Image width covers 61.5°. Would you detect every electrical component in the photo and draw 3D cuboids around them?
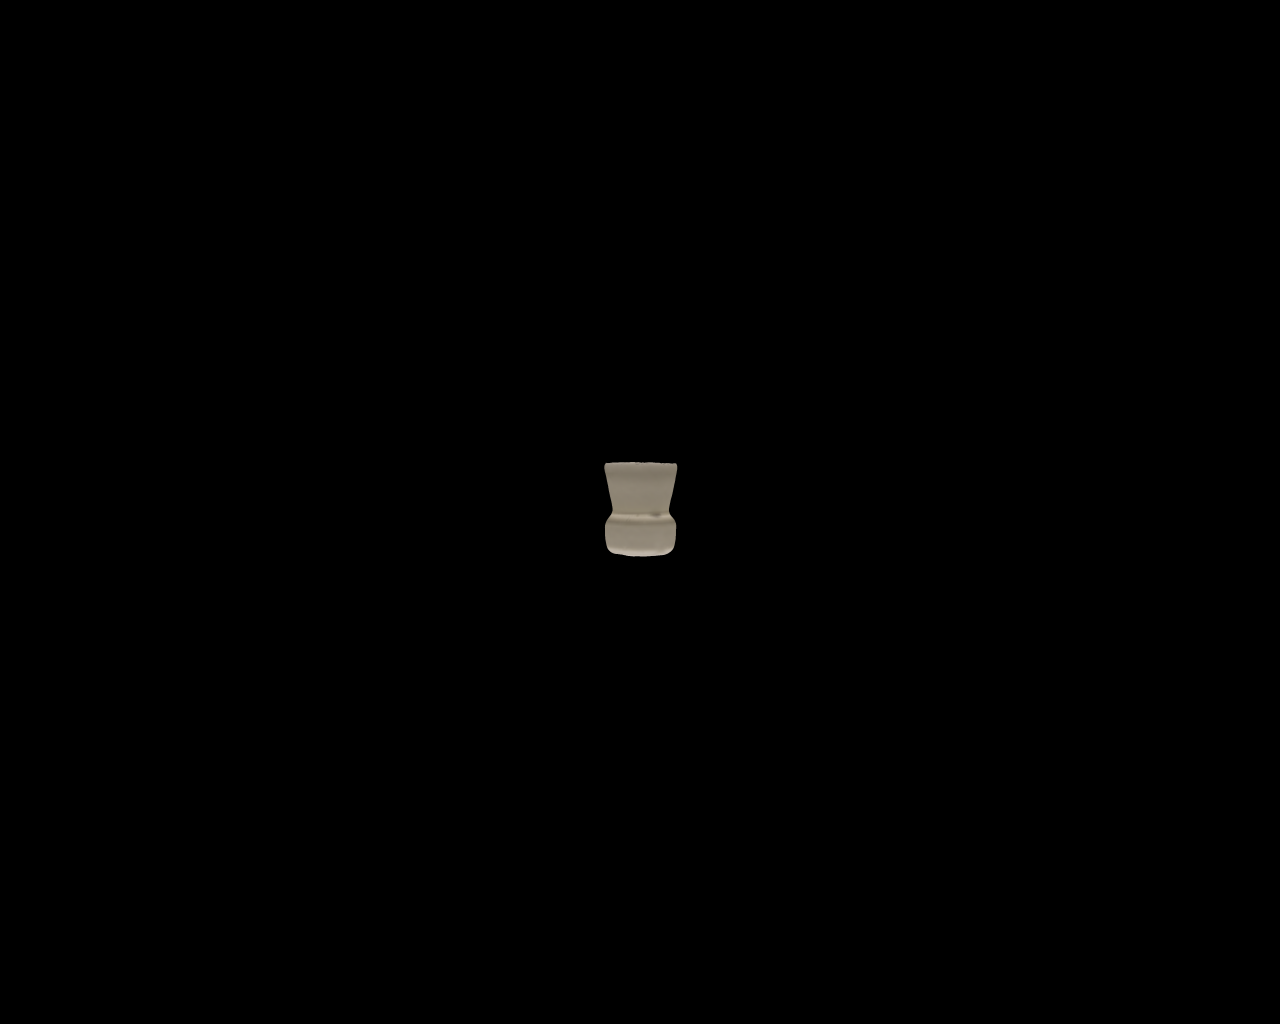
[{"bbox_3d":[0.001,-0.003,0.650,0.045,0.055,0.045,0,4,0],"label":"electrical component"}]
